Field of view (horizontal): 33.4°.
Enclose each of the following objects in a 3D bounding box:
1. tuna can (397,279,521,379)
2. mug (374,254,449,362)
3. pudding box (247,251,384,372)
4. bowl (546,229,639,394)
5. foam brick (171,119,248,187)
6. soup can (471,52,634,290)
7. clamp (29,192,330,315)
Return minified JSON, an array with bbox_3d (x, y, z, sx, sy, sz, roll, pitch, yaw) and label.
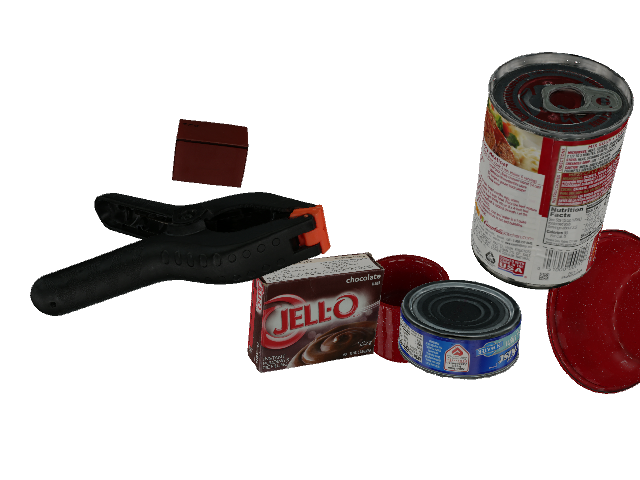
[{"bbox_3d":[0.098,0.061,0.751,0.086,0.034,0.086,1,25,0],"label":"tuna can"},{"bbox_3d":[0.095,0.080,1.119,0.093,0.081,0.117,-22,40,-24],"label":"mug"},{"bbox_3d":[-0.005,0.061,0.929,0.113,0.090,0.039,-8,33,-23],"label":"pudding box"},{"bbox_3d":[0.296,0.070,1.021,0.161,0.162,0.055,0,1,-27],"label":"bowl"},{"bbox_3d":[-0.120,-0.095,1.164,0.078,0.051,0.053,6,30,-6],"label":"foam brick"},{"bbox_3d":[0.114,-0.033,0.538,0.068,0.102,0.068,0,43,0],"label":"soup can"},{"bbox_3d":[-0.083,0.006,0.627,0.172,0.039,0.120,-3,36,23],"label":"clamp"}]
